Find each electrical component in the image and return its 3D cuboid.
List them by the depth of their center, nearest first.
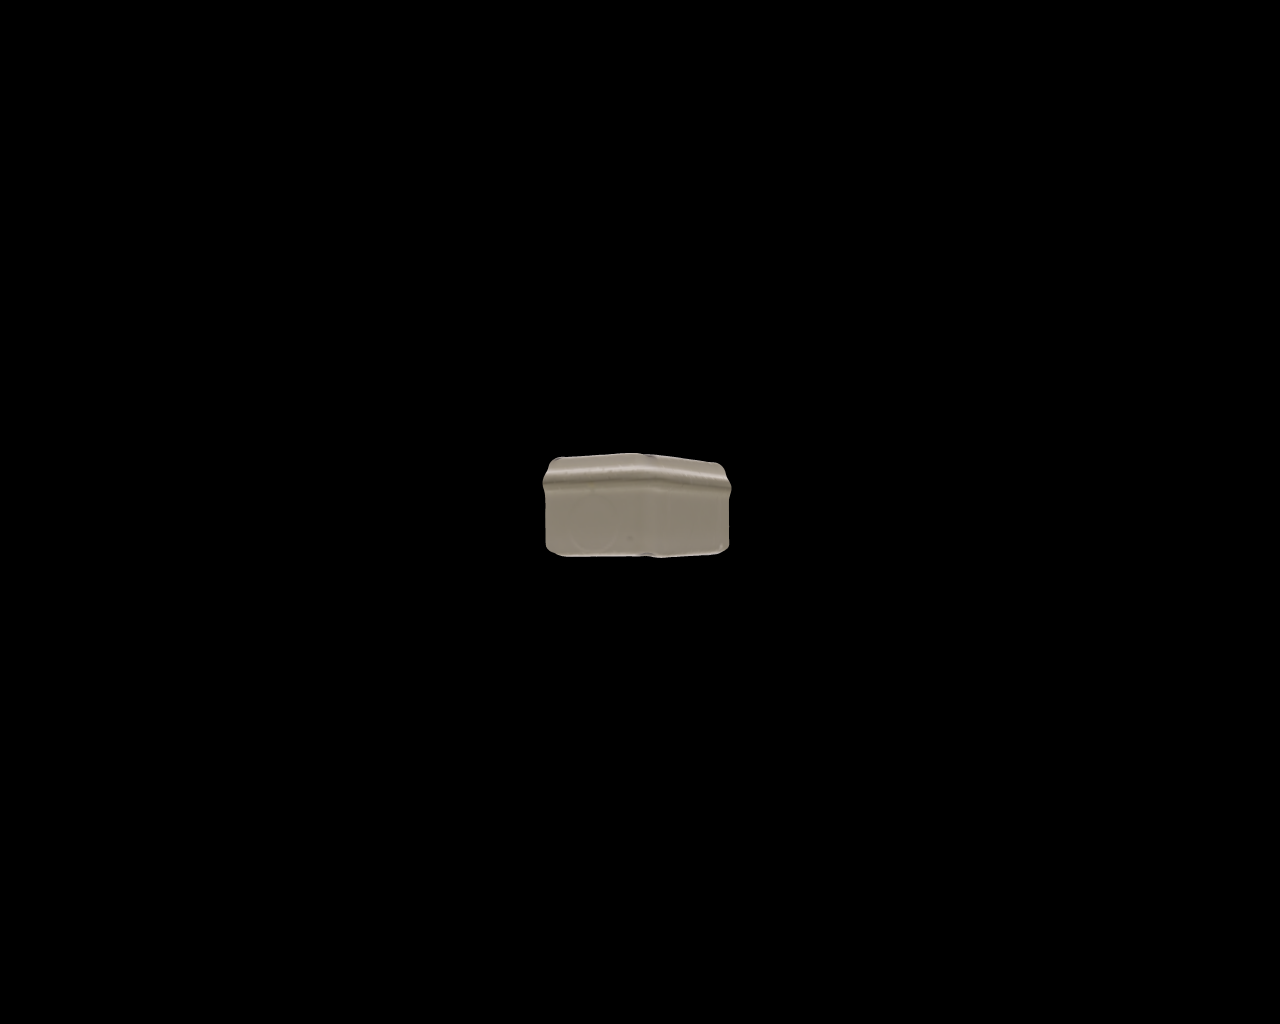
[{"bbox_3d":[0.001,-0.003,0.650,0.078,0.057,0.113,-1,-2,28],"label":"electrical component"}]
